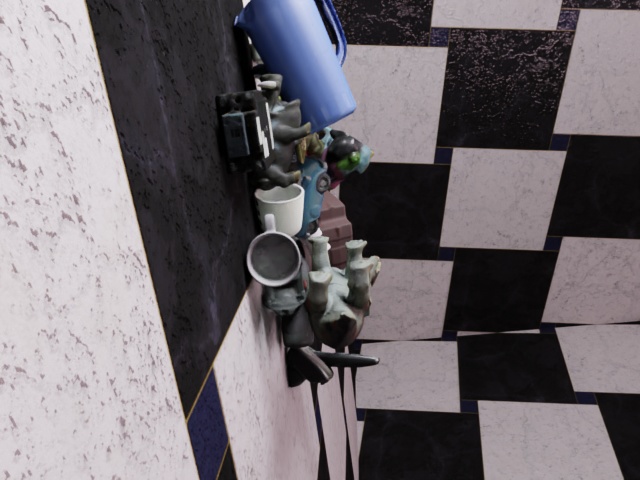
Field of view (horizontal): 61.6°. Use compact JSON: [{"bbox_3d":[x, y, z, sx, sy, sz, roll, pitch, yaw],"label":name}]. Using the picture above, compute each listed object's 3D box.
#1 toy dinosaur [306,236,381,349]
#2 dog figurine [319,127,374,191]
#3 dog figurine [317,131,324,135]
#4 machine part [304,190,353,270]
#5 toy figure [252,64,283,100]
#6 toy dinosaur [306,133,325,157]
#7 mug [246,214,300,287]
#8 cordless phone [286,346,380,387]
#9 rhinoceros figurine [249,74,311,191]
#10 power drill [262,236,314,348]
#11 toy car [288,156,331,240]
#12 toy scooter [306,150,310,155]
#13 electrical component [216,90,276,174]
[{"bbox_3d":[0.033,0.112,0.924,0.405,0.131,0.192,-68,154,-69],"label":"toy dinosaur"},{"bbox_3d":[0.016,-0.150,1.296,0.219,0.108,0.192,-61,-151,5],"label":"dog figurine"},{"bbox_3d":[-0.043,-0.361,1.366,0.172,0.121,0.190,-139,-136,-75],"label":"dog figurine"},{"bbox_3d":[-0.002,-0.004,1.211,0.202,0.087,0.200,-131,-147,-58],"label":"machine part"},{"bbox_3d":[-0.063,-0.283,1.028,0.154,0.058,0.064,44,-4,-11],"label":"toy figure"},{"bbox_3d":[-0.061,-0.246,1.167,0.198,0.105,0.471,20,67,-76],"label":"toy dinosaur"},{"bbox_3d":[-0.076,0.015,0.846,0.107,0.081,0.109,-167,-115,-85],"label":"mug"},{"bbox_3d":[0.030,0.254,1.103,0.146,0.184,0.088,59,30,-78],"label":"cordless phone"},{"bbox_3d":[-0.077,-0.176,0.892,0.073,0.112,0.190,-154,-111,-77],"label":"rhinoceros figurine"},{"bbox_3d":[-0.057,0.078,0.996,0.207,0.086,0.232,90,-4,-73],"label":"power drill"},{"bbox_3d":[-0.054,-0.084,1.022,0.109,0.103,0.161,28,-71,50],"label":"toy car"},{"bbox_3d":[-0.044,-0.203,1.411,0.183,0.075,0.135,85,4,-47],"label":"toy scooter"},{"bbox_3d":[-0.106,-0.158,0.779,0.134,0.058,0.114,-73,155,-75],"label":"electrical component"}]
